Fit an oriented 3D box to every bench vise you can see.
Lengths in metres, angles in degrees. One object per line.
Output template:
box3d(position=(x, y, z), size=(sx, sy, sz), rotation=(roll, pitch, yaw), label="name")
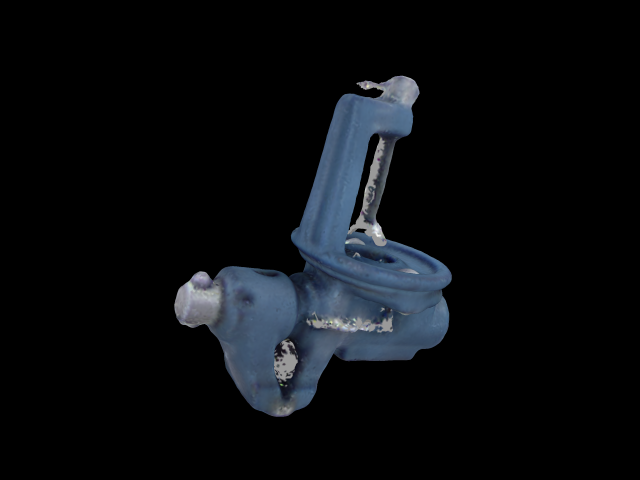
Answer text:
box3d(position=(0.012, 0.004, 0.392), size=(0.121, 0.220, 0.208), rotation=(18, 27, 40), label="bench vise")
